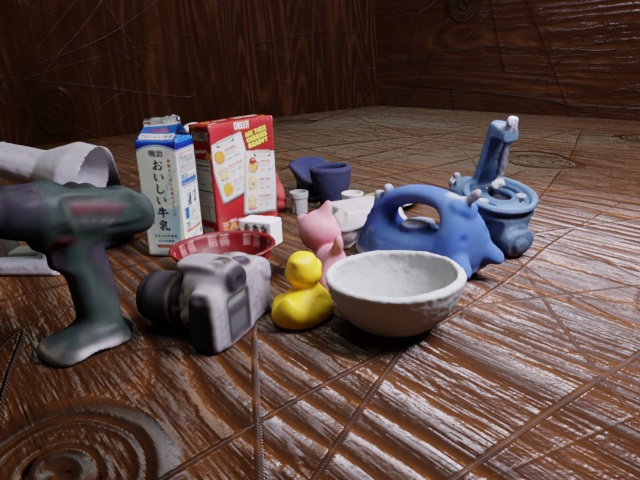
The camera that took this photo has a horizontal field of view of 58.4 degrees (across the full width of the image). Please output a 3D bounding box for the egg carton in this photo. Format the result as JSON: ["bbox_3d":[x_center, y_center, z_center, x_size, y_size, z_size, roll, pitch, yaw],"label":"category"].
[{"bbox_3d":[0.073,-0.034,1.026,0.151,0.069,0.107,-11,20,-24],"label":"egg carton"}]

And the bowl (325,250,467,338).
[{"bbox_3d":[0.090,0.071,0.690,0.167,0.075,0.167,-2,18,1],"label":"bowl"}]

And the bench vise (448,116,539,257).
[{"bbox_3d":[0.269,-0.098,0.951,0.122,0.220,0.206,-15,22,-33],"label":"bench vise"}]

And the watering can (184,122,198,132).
[{"bbox_3d":[-0.261,-0.163,1.273,0.172,0.194,0.101,4,19,20],"label":"watering can"}]

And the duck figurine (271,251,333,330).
[{"bbox_3d":[-0.024,0.058,0.729,0.077,0.086,0.105,5,19,22],"label":"duck figurine"}]

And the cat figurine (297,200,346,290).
[{"bbox_3d":[0.008,0.003,0.844,0.067,0.118,0.127,-9,19,-17],"label":"cat figurine"}]

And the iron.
[{"bbox_3d":[0.142,-0.023,0.864,0.119,0.141,0.257,-18,23,-38],"label":"iron"}]

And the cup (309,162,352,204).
[{"bbox_3d":[0.024,-0.120,1.260,0.091,0.095,0.117,-3,18,1],"label":"cup"}]

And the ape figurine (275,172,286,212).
[{"bbox_3d":[-0.106,-0.105,1.235,0.077,0.092,0.076,15,25,43],"label":"ape figurine"}]

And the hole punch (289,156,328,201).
[{"bbox_3d":[-0.008,-0.147,1.354,0.109,0.091,0.100,-16,22,-35],"label":"hole punch"}]

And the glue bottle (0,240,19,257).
[{"bbox_3d":[-0.577,-0.050,1.005,0.078,0.173,0.037,5,20,24],"label":"glue bottle"}]

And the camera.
[{"bbox_3d":[-0.148,0.061,0.716,0.136,0.101,0.143,4,19,21],"label":"camera"}]

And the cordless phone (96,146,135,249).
[{"bbox_3d":[-0.425,-0.085,1.071,0.147,0.185,0.094,3,19,18],"label":"cordless phone"}]

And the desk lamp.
[{"bbox_3d":[-0.446,-0.055,0.935,0.203,0.214,0.118,-1,18,5],"label":"desk lamp"}]

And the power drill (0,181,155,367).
[{"bbox_3d":[-0.291,0.030,0.656,0.075,0.208,0.230,11,23,37],"label":"power drill"}]
